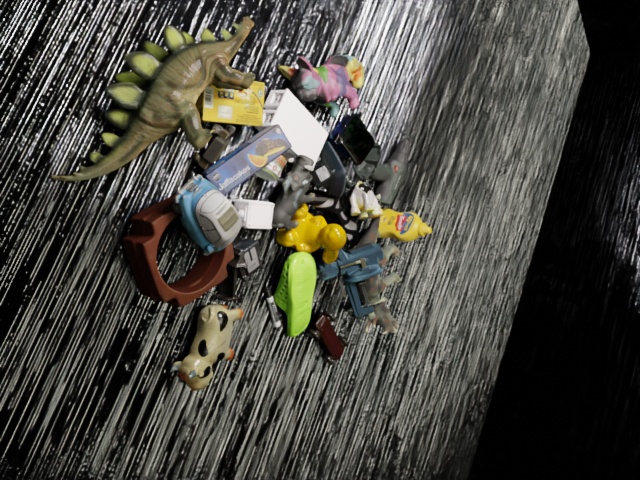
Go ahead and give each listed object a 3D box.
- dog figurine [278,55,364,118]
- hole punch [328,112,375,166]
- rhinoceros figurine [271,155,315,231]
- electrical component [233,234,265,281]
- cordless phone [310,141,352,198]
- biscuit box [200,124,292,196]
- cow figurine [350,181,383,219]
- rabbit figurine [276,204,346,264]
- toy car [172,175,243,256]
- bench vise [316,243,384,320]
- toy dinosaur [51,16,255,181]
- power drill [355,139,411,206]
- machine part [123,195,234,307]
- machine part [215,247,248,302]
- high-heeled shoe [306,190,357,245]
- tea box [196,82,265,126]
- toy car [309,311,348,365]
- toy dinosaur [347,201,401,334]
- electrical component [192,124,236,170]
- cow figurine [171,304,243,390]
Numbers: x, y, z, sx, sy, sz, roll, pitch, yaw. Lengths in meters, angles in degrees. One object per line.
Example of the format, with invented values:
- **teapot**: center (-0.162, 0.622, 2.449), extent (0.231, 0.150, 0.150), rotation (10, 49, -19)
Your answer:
- **dog figurine**: center (0.003, -0.407, 1.332), extent (0.219, 0.109, 0.191), rotation (21, 73, -44)
- **hole punch**: center (0.073, -0.273, 1.477), extent (0.142, 0.092, 0.115), rotation (-52, 124, -28)
- **rhinoceros figurine**: center (-0.071, -0.116, 1.306), extent (0.112, 0.073, 0.190), rotation (19, 100, -58)
- **electrical component**: center (-0.180, 0.027, 1.263), extent (0.075, 0.048, 0.119), rotation (-34, 126, -42)
- **cordless phone**: center (0.046, -0.161, 1.426), extent (0.089, 0.147, 0.184), rotation (-36, 143, 13)
- **biscuit box**: center (-0.161, -0.172, 1.168), extent (0.203, 0.059, 0.062), rotation (-39, 112, -15)
- **cow figurine**: center (0.131, -0.110, 1.523), extent (0.167, 0.068, 0.098), rotation (14, 64, -69)
- **rabbit figurine**: center (-0.003, -0.004, 1.375), extent (0.162, 0.173, 0.122), rotation (48, 59, -42)
- **toy car**: center (-0.203, -0.044, 1.035), extent (0.109, 0.103, 0.161), rotation (-50, 136, -33)
- **bench vise**: center (0.091, 0.118, 1.511), extent (0.224, 0.129, 0.240), rotation (-20, 96, -23)
- **toy dinosaur**: center (-0.277, -0.255, 0.984), extent (0.198, 0.105, 0.471), rotation (40, 75, -19)
- **power drill**: center (0.196, -0.232, 1.650), extent (0.207, 0.086, 0.232), rotation (22, 85, -59)
- **machine part**: center (-0.285, 0.017, 1.098), extent (0.201, 0.087, 0.201), rotation (-36, 124, -41)
- **machine part**: center (-0.205, 0.076, 1.223), extent (0.039, 0.084, 0.138), rotation (-22, 127, -55)
- **high-heeled shoe**: center (0.021, -0.057, 1.472), extent (0.248, 0.086, 0.145), rotation (0, 107, -49)
- **tea box**: center (-0.200, -0.294, 1.137), extent (0.169, 0.068, 0.098), rotation (-6, 105, -51)
- **toy car**: center (0.023, 0.286, 1.577), extent (0.089, 0.053, 0.201), rotation (-46, 136, -20)
- **toy dinosaur**: center (0.148, 0.094, 1.642), extent (0.192, 0.131, 0.404), rotation (-33, 118, -43)
- **electrical component**: center (-0.224, -0.198, 1.127), extent (0.102, 0.045, 0.078), rotation (-50, -169, 22)
- **cow figurine**: center (-0.253, 0.239, 1.197), extent (0.127, 0.086, 0.194), rotation (16, 89, -58)
